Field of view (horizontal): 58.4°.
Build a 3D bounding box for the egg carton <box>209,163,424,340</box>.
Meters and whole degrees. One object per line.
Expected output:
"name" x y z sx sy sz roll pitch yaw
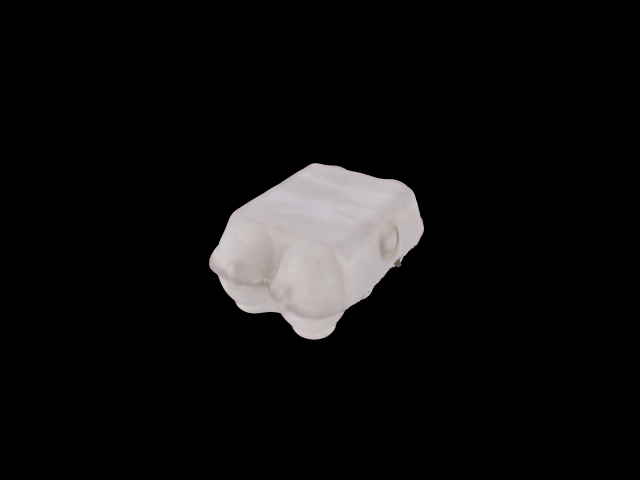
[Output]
"egg carton" 0.004 0.001 0.400 0.107 0.069 0.151 18 36 27
